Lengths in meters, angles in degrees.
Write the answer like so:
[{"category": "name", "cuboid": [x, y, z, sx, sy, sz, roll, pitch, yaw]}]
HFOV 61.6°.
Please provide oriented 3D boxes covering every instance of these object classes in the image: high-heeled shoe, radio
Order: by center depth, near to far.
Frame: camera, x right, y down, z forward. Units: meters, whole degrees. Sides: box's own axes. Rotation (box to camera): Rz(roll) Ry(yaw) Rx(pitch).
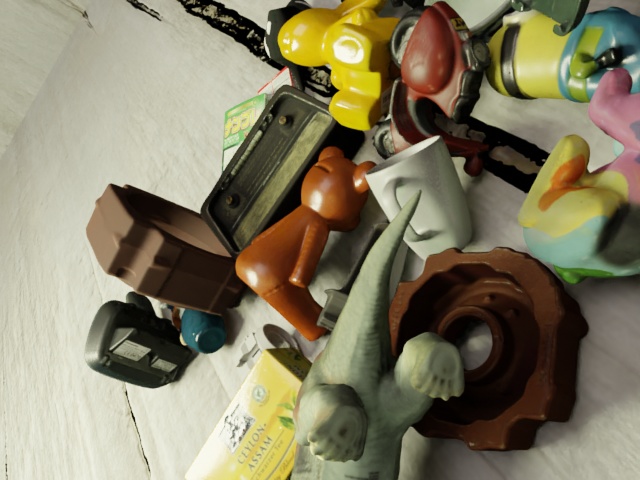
[{"category": "radio", "cuboid": [-0.057, -0.087, 0.726, 0.229, 0.073, 0.131, -54, 52, 8]}, {"category": "high-heeled shoe", "cuboid": [-0.048, -0.330, 0.788, 0.086, 0.145, 0.249, -13, 54, 7]}]

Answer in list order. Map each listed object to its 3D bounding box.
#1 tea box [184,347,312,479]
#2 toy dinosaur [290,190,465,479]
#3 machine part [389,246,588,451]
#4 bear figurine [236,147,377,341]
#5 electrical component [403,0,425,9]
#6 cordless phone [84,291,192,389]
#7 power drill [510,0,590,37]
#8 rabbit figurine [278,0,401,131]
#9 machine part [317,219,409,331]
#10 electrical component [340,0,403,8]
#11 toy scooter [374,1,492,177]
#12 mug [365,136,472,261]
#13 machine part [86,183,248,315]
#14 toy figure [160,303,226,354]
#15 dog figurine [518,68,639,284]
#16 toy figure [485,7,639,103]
[{"category": "tea box", "cuboid": [-0.053, 0.207, 0.560, 0.098, 0.068, 0.169, 34, 97, 26]}, {"category": "toy dinosaur", "cuboid": [0.018, 0.170, 0.434, 0.192, 0.131, 0.404, 176, 110, -72]}, {"category": "machine part", "cuboid": [0.134, 0.091, 0.461, 0.179, 0.056, 0.179, -23, 55, 38]}, {"category": "bear figurine", "cuboid": [-0.003, -0.004, 0.630, 0.196, 0.131, 0.120, -48, 40, -11]}, {"category": "electrical component", "cuboid": [0.134, -0.335, 0.628, 0.115, 0.134, 0.058, -31, 50, 29]}, {"category": "cordless phone", "cuboid": [-0.280, 0.122, 0.801, 0.089, 0.146, 0.184, -46, 45, 7]}, {"category": "power drill", "cuboid": [0.266, -0.213, 0.402, 0.207, 0.085, 0.232, -16, 41, -5]}, {"category": "rabbit figurine", "cuboid": [0.032, -0.236, 0.635, 0.173, 0.121, 0.162, 26, 65, 30]}, {"category": "machine part", "cuboid": [0.055, 0.041, 0.567, 0.084, 0.039, 0.139, 24, 78, 16]}, {"category": "electrical component", "cuboid": [0.076, -0.335, 0.737, 0.078, 0.045, 0.102, -44, 34, -22]}, {"category": "toy scooter", "cuboid": [0.126, -0.138, 0.552, 0.135, 0.075, 0.183, 43, 138, 36]}, {"category": "mug", "cuboid": [0.100, -0.032, 0.510, 0.081, 0.107, 0.109, -25, 12, 30]}, {"category": "machine part", "cuboid": [-0.205, 0.013, 0.741, 0.202, 0.201, 0.087, 37, 100, 49]}, {"category": "toy figure", "cuboid": [-0.184, 0.112, 0.776, 0.155, 0.064, 0.057, 31, 131, 54]}, {"category": "dog figurine", "cuboid": [0.270, -0.026, 0.348, 0.219, 0.108, 0.191, 35, 95, 46]}, {"category": "toy figure", "cuboid": [0.228, -0.161, 0.481, 0.089, 0.082, 0.180, -56, 43, 5]}]
